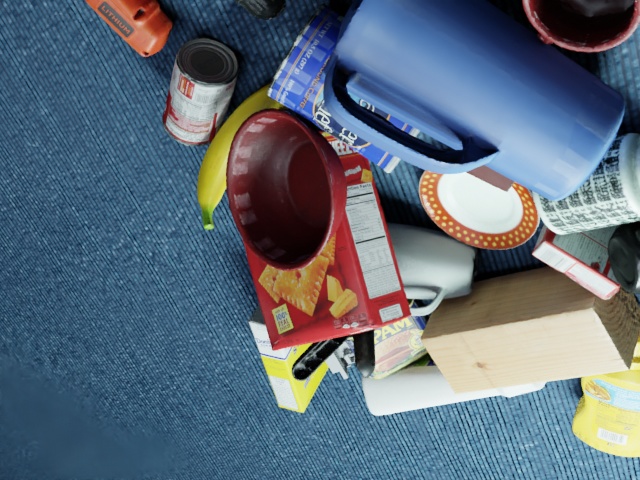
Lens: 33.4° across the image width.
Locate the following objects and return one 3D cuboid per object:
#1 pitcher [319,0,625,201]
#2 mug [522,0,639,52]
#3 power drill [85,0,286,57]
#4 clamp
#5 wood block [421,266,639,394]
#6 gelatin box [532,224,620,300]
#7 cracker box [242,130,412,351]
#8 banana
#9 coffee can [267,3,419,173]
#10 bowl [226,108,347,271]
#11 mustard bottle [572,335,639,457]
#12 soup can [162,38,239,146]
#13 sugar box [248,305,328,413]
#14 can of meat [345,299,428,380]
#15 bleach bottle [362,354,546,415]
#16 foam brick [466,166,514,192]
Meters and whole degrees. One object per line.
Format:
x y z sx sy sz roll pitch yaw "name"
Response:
0.126 -0.129 0.904 0.243 0.145 0.149 31 105 -3 "pitcher"
0.210 -0.202 0.842 0.093 0.081 0.117 32 143 0 "mug"
-0.141 -0.257 1.051 0.184 0.057 0.188 46 139 -13 "power drill"
0.032 0.096 1.231 0.120 0.171 0.039 -12 128 35 "clamp"
0.225 0.093 1.143 0.207 0.090 0.090 -15 119 38 "wood block"
0.262 0.006 1.052 0.089 0.073 0.030 32 144 -1 "gelatin box"
-0.008 0.001 1.154 0.164 0.071 0.214 -18 88 45 "cracker box"
-0.081 -0.106 1.147 0.070 0.037 0.198 46 112 30 "banana"
0.035 -0.144 1.015 0.140 0.102 0.103 33 144 -1 "coffee can"
-0.024 -0.053 1.063 0.162 0.055 0.162 15 111 46 "bowl"
0.340 0.167 1.193 0.096 0.058 0.191 16 141 19 "mustard bottle"
-0.129 -0.158 1.145 0.068 0.068 0.102 29 143 3 "soup can"
-0.037 0.135 1.396 0.048 0.093 0.176 12 140 23 "sugar box"
0.080 0.110 1.286 0.102 0.057 0.084 -29 125 5 "can of meat"
0.179 0.163 1.288 0.251 0.102 0.068 -13 93 35 "bleach bottle"
0.177 -0.094 1.015 0.053 0.051 0.078 28 144 2 "foam brick"
